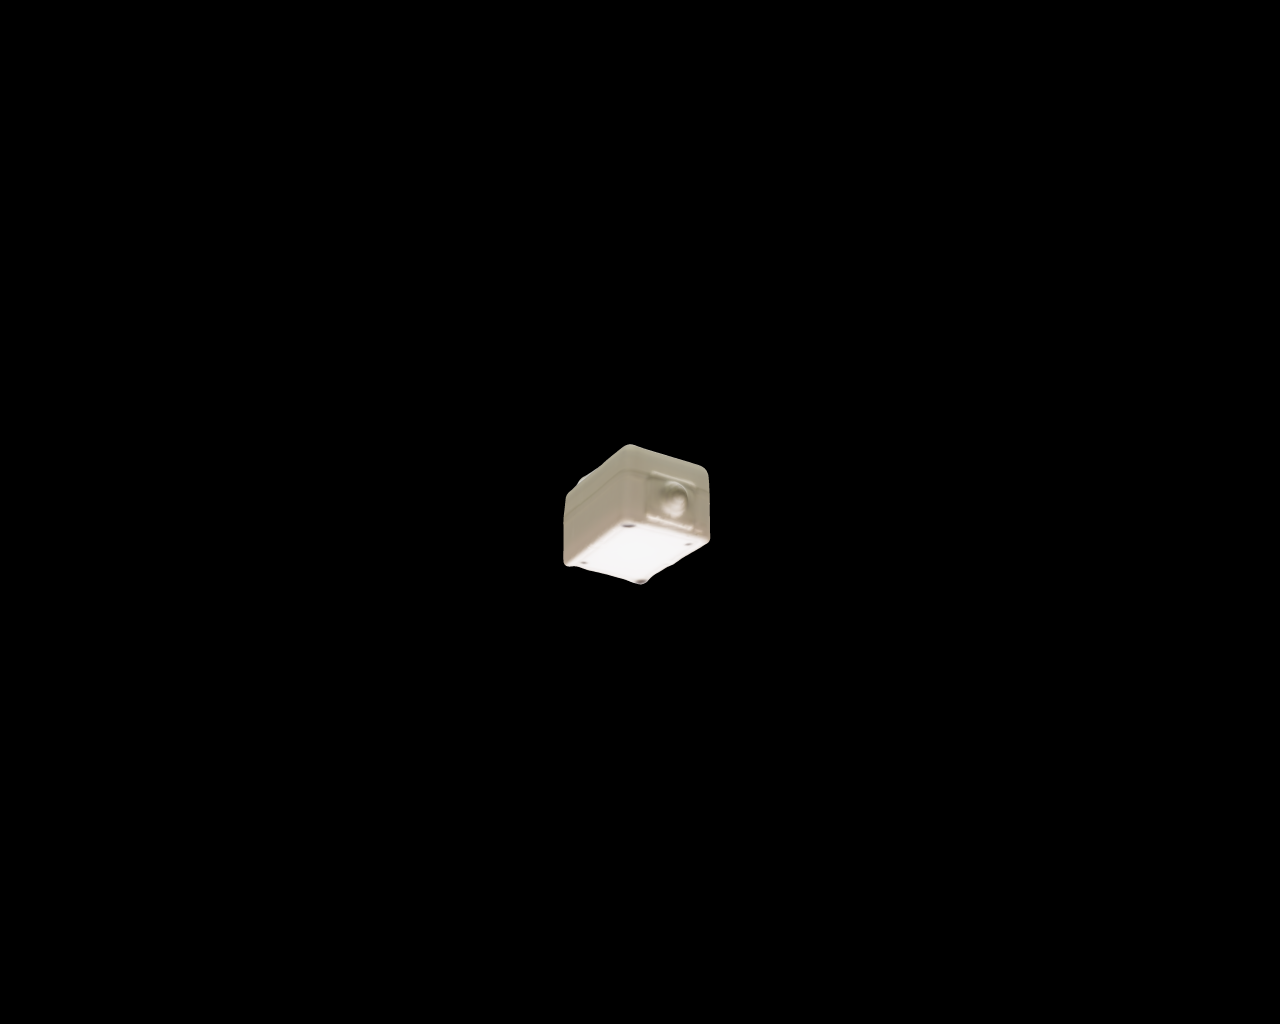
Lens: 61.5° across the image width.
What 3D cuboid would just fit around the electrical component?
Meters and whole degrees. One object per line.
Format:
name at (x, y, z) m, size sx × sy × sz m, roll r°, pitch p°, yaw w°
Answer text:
electrical component at (0.001, -0.003, 0.650) m, size 0.062 × 0.061 × 0.096 m, roll 16°, pitch -31°, yaw -28°
